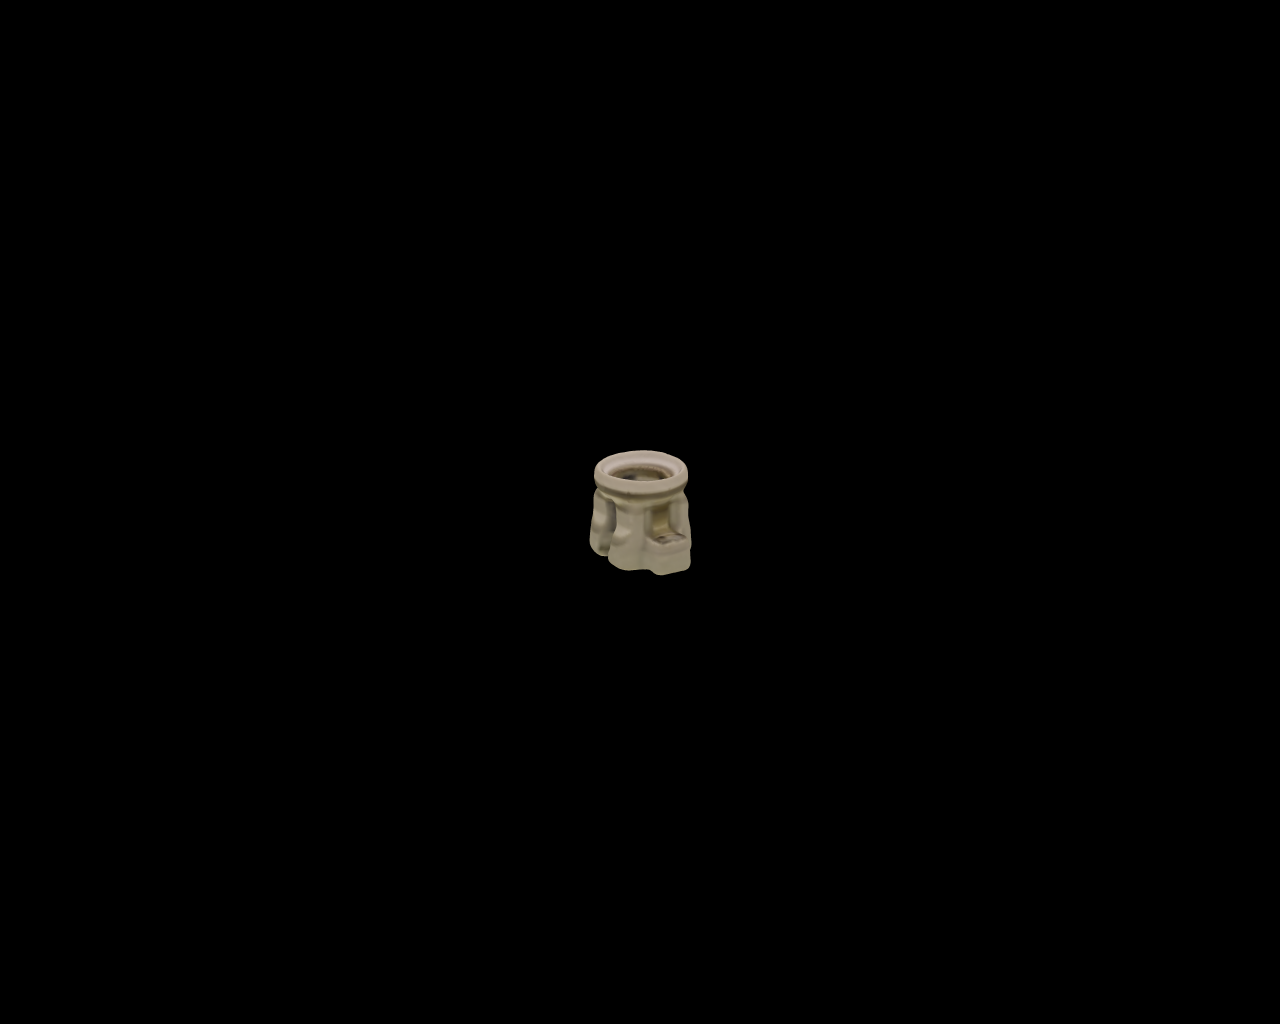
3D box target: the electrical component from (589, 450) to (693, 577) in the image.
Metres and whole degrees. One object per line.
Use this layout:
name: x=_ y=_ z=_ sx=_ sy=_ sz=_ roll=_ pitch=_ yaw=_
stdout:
electrical component: x=0.001 y=-0.003 z=0.650 sx=0.058 sy=0.056 sz=0.078 roll=-13 pitch=26 yaw=-29
